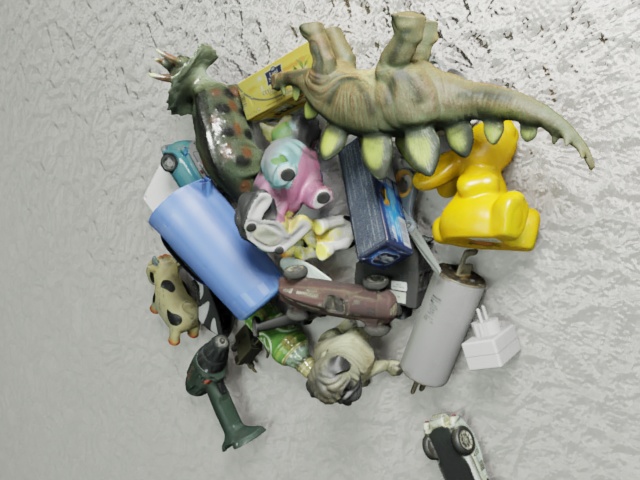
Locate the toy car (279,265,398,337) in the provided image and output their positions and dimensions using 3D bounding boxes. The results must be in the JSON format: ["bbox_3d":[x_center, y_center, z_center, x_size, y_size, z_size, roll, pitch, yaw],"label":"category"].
[{"bbox_3d":[0.020,0.092,0.825,0.202,0.053,0.089,7,111,25],"label":"toy car"}]

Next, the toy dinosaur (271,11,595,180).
[{"bbox_3d":[0.103,-0.180,0.684,0.472,0.105,0.198,14,112,38],"label":"toy dinosaur"}]

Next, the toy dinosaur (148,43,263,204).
[{"bbox_3d":[-0.160,-0.170,0.925,0.131,0.192,0.404,-29,78,39],"label":"toy dinosaur"}]

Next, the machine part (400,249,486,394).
[{"bbox_3d":[0.177,0.124,0.781,0.079,0.079,0.243,29,114,31],"label":"machine part"}]

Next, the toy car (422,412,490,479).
[{"bbox_3d":[0.219,0.355,0.801,0.073,0.056,0.201,-34,75,42],"label":"toy car"}]

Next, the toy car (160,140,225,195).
[{"bbox_3d":[-0.226,-0.133,1.040,0.103,0.109,0.161,-32,85,19],"label":"toy car"}]

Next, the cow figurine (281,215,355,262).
[{"bbox_3d":[-0.003,-0.005,0.903,0.167,0.098,0.068,-10,95,57],"label":"cow figurine"}]

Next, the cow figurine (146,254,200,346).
[{"bbox_3d":[-0.320,0.112,1.153,0.195,0.085,0.127,50,131,31],"label":"cow figurine"}]

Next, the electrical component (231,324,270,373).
[{"bbox_3d":[-0.134,0.210,1.058,0.102,0.045,0.078,-54,37,27],"label":"electrical component"}]

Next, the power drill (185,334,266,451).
[{"bbox_3d":[-0.193,0.308,1.068,0.207,0.086,0.232,56,141,7],"label":"power drill"}]

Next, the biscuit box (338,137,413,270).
[{"bbox_3d":[0.079,-0.059,0.791,0.063,0.059,0.203,-33,50,36],"label":"biscuit box"}]

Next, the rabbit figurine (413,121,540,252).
[{"bbox_3d":[0.216,-0.076,0.720,0.163,0.122,0.173,5,86,46],"label":"rabbit figurine"}]

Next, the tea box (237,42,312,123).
[{"bbox_3d":[-0.040,-0.253,0.880,0.170,0.098,0.068,-17,87,36],"label":"tea box"}]

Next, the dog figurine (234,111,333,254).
[{"bbox_3d":[-0.063,-0.106,0.857,0.191,0.108,0.219,-50,31,23],"label":"dog figurine"}]

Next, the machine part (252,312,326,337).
[{"bbox_3d":[-0.052,0.136,0.928,0.139,0.084,0.039,-15,86,11],"label":"machine part"}]

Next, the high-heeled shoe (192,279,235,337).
[{"bbox_3d":[-0.180,0.081,1.049,0.145,0.086,0.248,53,129,18],"label":"high-heeled shoe"}]

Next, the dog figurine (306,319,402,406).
[{"bbox_3d":[0.016,0.197,0.846,0.172,0.190,0.121,-31,78,38],"label":"dog figurine"}]

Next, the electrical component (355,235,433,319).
[{"bbox_3d":[0.114,0.053,0.833,0.115,0.058,0.134,13,104,37],"label":"electrical component"}]

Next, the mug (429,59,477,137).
[{"bbox_3d":[0.152,-0.190,0.755,0.107,0.081,0.109,-24,83,43],"label":"mug"}]
